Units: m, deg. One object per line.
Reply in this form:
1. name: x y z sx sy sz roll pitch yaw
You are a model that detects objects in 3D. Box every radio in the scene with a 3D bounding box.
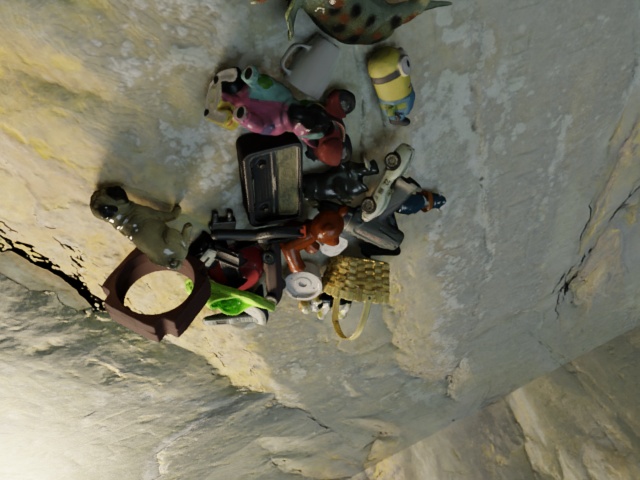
1. radio: -0.110 -0.136 1.200 0.131 0.073 0.229 -13 138 -13

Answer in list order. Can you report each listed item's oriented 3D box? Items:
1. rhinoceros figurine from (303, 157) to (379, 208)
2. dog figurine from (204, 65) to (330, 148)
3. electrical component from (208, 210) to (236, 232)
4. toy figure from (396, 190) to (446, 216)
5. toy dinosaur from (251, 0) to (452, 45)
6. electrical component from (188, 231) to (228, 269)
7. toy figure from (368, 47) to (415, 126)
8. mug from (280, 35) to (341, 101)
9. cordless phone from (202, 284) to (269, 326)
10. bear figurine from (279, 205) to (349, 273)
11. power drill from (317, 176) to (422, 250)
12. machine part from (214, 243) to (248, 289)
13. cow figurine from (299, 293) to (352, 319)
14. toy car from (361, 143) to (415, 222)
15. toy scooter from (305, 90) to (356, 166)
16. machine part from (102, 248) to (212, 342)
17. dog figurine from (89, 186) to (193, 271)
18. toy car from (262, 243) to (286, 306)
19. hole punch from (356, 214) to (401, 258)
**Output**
1. rhinoceros figurine: 0.046 -0.137 1.261 0.190 0.112 0.073 -14 174 7
2. dog figurine: -0.088 -0.245 1.036 0.219 0.192 0.108 11 90 -45
3. electrical component: -0.235 -0.034 1.287 0.063 0.021 0.094 -6 138 -21
4. toy figure: 0.268 -0.103 1.440 0.154 0.058 0.064 -8 143 -26
5. toy dinosaur: 0.063 -0.416 0.962 0.404 0.131 0.192 9 142 -39
6. electrical component: -0.286 0.040 1.320 0.074 0.048 0.119 19 124 -39
7. toy figure: 0.153 -0.319 1.132 0.089 0.082 0.180 -23 142 -5
8. mug: -0.019 -0.341 1.030 0.109 0.081 0.107 26 107 -36
9. cordless phone: -0.236 0.192 1.474 0.184 0.089 0.146 -9 156 -7
10. bear figurine: -0.005 -0.007 1.313 0.196 0.120 0.131 -10 122 38
11. power drill: 0.136 -0.094 1.332 0.232 0.086 0.207 34 101 -7
12. machine part: -0.211 0.066 1.297 0.084 0.039 0.138 15 141 15
13. cow figurine: 0.022 0.184 1.615 0.167 0.068 0.098 6 125 -36
14. toy car: 0.154 -0.129 1.241 0.201 0.056 0.073 -63 167 17
15. toy scooter: 0.003 -0.233 1.153 0.135 0.075 0.183 -12 135 -16
16. machine part: -0.366 0.116 1.219 0.201 0.201 0.087 23 145 13
17. dog figurine: -0.380 -0.019 1.121 0.190 0.172 0.121 18 114 -47
18. toy car: -0.122 0.080 1.395 0.053 0.089 0.201 8 125 14
19. hole punch: 0.160 -0.020 1.467 0.116 0.092 0.142 -2 146 18
